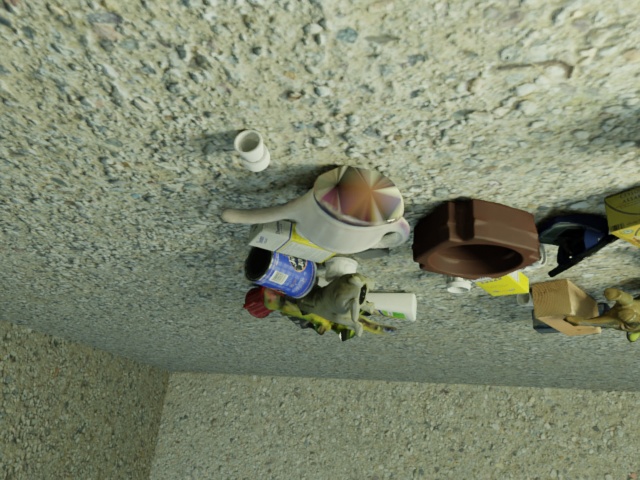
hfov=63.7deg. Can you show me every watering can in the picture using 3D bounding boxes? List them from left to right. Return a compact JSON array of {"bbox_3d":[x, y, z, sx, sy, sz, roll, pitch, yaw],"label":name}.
[{"bbox_3d":[0.003,-0.046,0.908,0.347,0.106,0.220,9,155,-10],"label":"watering can"}]

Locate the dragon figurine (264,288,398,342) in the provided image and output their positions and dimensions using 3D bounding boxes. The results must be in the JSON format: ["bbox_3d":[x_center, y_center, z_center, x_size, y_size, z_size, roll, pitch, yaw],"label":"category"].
[{"bbox_3d":[0.010,0.206,1.437,0.243,0.123,0.406,3,163,46],"label":"dragon figurine"}]
